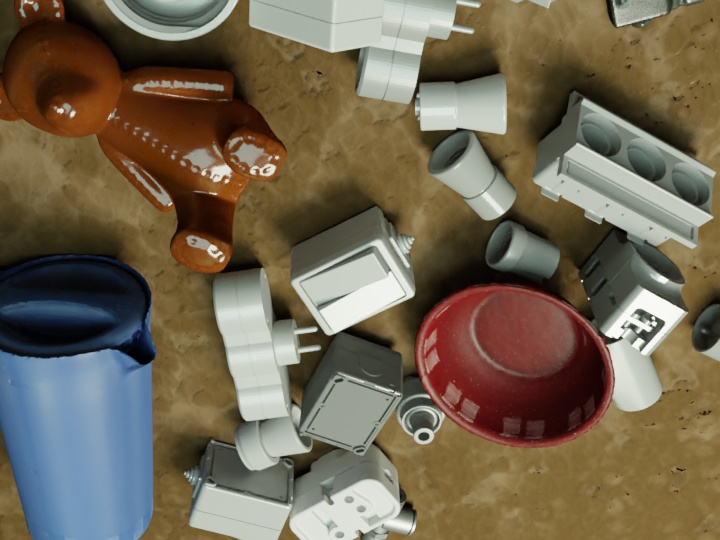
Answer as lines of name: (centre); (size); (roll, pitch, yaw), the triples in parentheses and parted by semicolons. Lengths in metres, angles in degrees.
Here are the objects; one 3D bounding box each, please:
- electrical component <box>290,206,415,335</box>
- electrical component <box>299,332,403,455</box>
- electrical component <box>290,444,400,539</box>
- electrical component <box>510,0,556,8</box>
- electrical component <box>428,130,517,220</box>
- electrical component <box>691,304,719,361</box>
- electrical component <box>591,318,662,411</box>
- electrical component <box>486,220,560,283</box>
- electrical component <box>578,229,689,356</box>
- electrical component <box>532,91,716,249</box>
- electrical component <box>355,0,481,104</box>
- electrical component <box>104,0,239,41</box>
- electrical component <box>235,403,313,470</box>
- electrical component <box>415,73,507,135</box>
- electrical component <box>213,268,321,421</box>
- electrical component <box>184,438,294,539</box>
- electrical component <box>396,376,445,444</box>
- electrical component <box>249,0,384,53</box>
electrical component: (0.000, 0.000, 0.842); (0.096, 0.061, 0.061); (-26, 119, 13)
electrical component: (-0.010, 0.106, 0.911); (0.062, 0.061, 0.096); (20, 126, -13)
electrical component: (-0.014, 0.201, 0.965); (0.095, 0.059, 0.053); (-31, 117, 16)
electrical component: (0.110, -0.207, 0.713); (0.064, 0.081, 0.042); (26, 120, 17)
electrical component: (0.088, -0.069, 0.815); (0.044, 0.044, 0.065); (-37, 120, 19)
electrical component: (0.325, 0.063, 0.901); (0.081, 0.043, 0.043); (24, 118, -15)
electrical component: (0.206, 0.083, 0.909); (0.079, 0.044, 0.077); (-23, 119, 12)
electrical component: (0.129, -0.013, 0.852); (0.046, 0.040, 0.040); (21, 119, -20)
electrical component: (0.215, 0.013, 0.840); (0.050, 0.089, 0.055); (27, 117, -17)
electrical component: (0.195, -0.069, 0.801); (0.121, 0.078, 0.063); (25, 147, -16)
electrical component: (0.045, -0.179, 0.739); (0.074, 0.052, 0.138); (9, 121, -7)
electrical component: (-0.125, -0.205, 0.713); (0.108, 0.060, 0.108); (-1, 121, -1)
electrical component: (-0.075, 0.146, 0.939); (0.055, 0.045, 0.045); (-23, 119, 12)
electrical component: (0.073, -0.120, 0.784); (0.065, 0.044, 0.044); (-1, 122, 5)
electrical component: (-0.070, 0.060, 0.882); (0.074, 0.052, 0.138); (-8, 121, 3)
electrical component: (-0.113, 0.199, 0.960); (0.096, 0.061, 0.061); (17, 119, -12)
electrical component: (0.052, 0.122, 0.917); (0.043, 0.062, 0.043); (-1, 121, -1)
electrical component: (-0.028, -0.192, 0.708); (0.047, 0.083, 0.075); (-20, 125, -42)
